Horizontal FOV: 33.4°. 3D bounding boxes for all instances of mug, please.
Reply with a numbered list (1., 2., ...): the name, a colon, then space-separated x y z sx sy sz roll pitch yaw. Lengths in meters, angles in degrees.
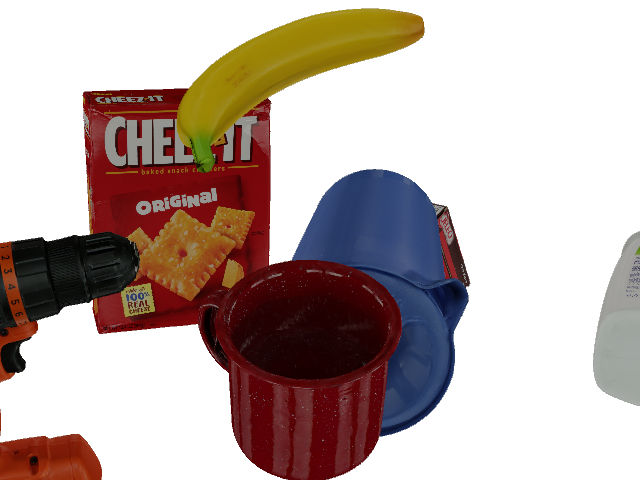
1. mug: -0.017 0.066 0.560 0.117 0.081 0.093 22 43 24

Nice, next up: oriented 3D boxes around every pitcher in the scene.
1. pitcher: 0.026 0.037 0.822 0.149 0.145 0.242 13 23 1

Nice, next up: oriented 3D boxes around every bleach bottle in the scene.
1. bleach bottle: 0.254 0.038 0.744 0.103 0.068 0.250 9 20 19

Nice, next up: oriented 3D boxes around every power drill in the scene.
1. power drill: -0.196 0.088 0.693 0.184 0.188 0.057 -11 27 -9

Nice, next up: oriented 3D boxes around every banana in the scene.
1. banana: -0.022 -0.104 0.667 0.197 0.070 0.037 -37 -25 -28

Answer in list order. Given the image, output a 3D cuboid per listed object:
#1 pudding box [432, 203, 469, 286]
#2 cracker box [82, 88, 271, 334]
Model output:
1. pudding box: 0.077 0.004 0.988 0.114 0.090 0.039 14 45 42
2. cracker box: -0.130 -0.028 0.982 0.164 0.214 0.072 -4 20 -16
